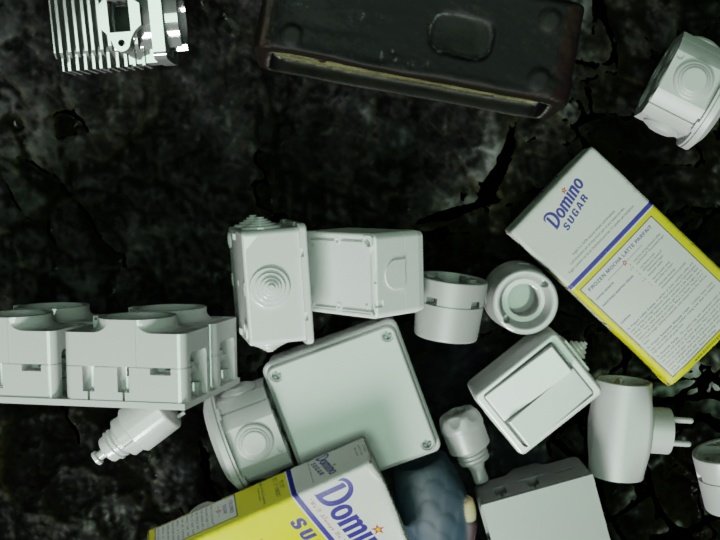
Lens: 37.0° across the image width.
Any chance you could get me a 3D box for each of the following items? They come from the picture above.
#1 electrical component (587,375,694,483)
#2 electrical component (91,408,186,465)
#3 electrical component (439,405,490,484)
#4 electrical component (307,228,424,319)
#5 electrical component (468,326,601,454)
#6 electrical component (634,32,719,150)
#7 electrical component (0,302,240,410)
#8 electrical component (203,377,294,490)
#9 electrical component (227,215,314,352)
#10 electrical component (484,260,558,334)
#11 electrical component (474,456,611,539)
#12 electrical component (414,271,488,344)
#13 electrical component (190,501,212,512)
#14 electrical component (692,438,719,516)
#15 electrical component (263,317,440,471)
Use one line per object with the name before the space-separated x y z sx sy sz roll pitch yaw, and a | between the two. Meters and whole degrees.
electrical component | 0.223 0.126 0.849 0.079 0.044 0.077 4 96 -1
electrical component | -0.178 0.126 0.848 0.078 0.040 0.040 -37 95 3
electrical component | 0.087 0.140 0.855 0.035 0.035 0.061 -20 98 2
electrical component | 0.000 0.000 0.819 0.061 0.096 0.061 -7 98 -43
electrical component | 0.140 0.088 0.837 0.096 0.061 0.061 -39 95 3
electrical component | 0.246 -0.135 0.807 0.051 0.080 0.080 27 95 2
electrical component | -0.195 0.059 0.788 0.186 0.105 0.060 0 94 14
electrical component | -0.086 0.125 0.830 0.051 0.080 0.080 -21 95 -3
electrical component | -0.069 0.009 0.810 0.048 0.100 0.099 -5 96 -13
electrical component | 0.125 0.022 0.837 0.055 0.047 0.055 0 96 -1
electrical component | 0.154 0.234 0.851 0.089 0.061 0.150 -16 95 1
electrical component | 0.069 0.029 0.835 0.055 0.055 0.047 6 99 -1
electrical component | -0.120 0.210 0.846 0.043 0.062 0.043 0 96 0
electrical component | 0.295 0.164 0.850 0.055 0.055 0.047 -12 99 1
electrical component | -0.006 0.103 0.839 0.109 0.056 0.108 -20 95 2
